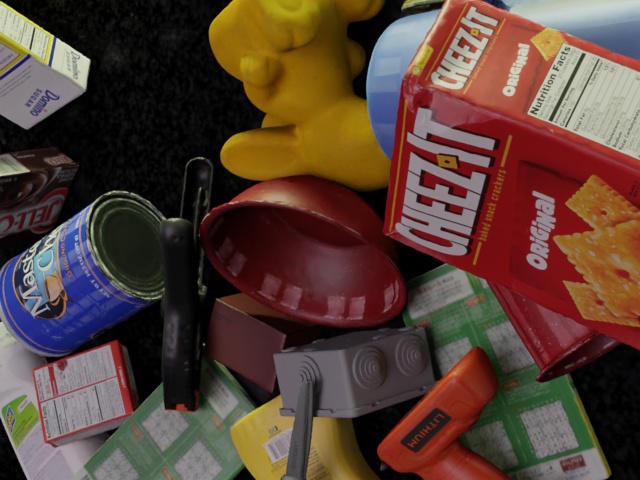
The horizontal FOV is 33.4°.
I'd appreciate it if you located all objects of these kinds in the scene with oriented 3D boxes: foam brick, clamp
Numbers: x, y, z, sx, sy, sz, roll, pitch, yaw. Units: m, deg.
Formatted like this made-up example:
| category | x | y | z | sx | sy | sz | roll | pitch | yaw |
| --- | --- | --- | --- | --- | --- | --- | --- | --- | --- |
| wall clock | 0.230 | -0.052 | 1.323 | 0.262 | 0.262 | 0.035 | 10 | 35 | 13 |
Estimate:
| category | x | y | z | sx | sy | sz | roll | pitch | yaw |
| --- | --- | --- | --- | --- | --- | --- | --- | --- | --- |
| foam brick | -0.047 | 0.081 | 0.867 | 0.078 | 0.051 | 0.053 | 25 | 109 | 31 |
| clamp | -0.110 | 0.049 | 0.861 | 0.036 | 0.164 | 0.210 | 5 | 104 | 0 |

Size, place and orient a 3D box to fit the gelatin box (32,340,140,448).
| category | x | y | z | sx | sy | sz | roll | pitch | yaw |
| --- | --- | --- | --- | --- | --- | --- | --- | --- | --- |
| gelatin box | -0.214 | 0.141 | 0.977 | 0.089 | 0.030 | 0.073 | -19 | 67 | 4 |

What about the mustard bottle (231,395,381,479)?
| category | x | y | z | sx | sy | sz | roll | pitch | yaw |
| --- | --- | --- | --- | --- | --- | --- | --- | --- | --- |
| mustard bottle | 0.010 | 0.211 | 0.836 | 0.096 | 0.058 | 0.192 | -33 | 76 | 21 |

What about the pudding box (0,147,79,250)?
| category | x | y | z | sx | sy | sz | roll | pitch | yaw |
| --- | --- | --- | --- | --- | --- | --- | --- | --- | --- |
| pudding box | -0.286 | -0.036 | 0.990 | 0.039 | 0.113 | 0.090 | 38 | 117 | 22 |

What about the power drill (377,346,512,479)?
| category | x | y | z | sx | sy | sz | roll | pitch | yaw |
| --- | --- | --- | --- | --- | --- | --- | --- | --- | --- |
| power drill | 0.144 | 0.163 | 0.709 | 0.188 | 0.057 | 0.185 | 46 | 123 | 9 |

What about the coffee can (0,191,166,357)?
| category | x | y | z | sx | sy | sz | roll | pitch | yaw |
| --- | --- | --- | --- | --- | --- | --- | --- | --- | --- |
| coffee can | -0.206 | 0.032 | 0.945 | 0.141 | 0.102 | 0.103 | -29 | 78 | 34 |

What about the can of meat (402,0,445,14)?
| category | x | y | z | sx | sy | sz | roll | pitch | yaw |
| --- | --- | --- | --- | --- | --- | --- | --- | --- | --- |
| can of meat | 0.105 | -0.200 | 0.719 | 0.102 | 0.057 | 0.084 | -1 | 93 | 36 |

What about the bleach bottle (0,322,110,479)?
| category | x | y | z | sx | sy | sz | roll | pitch | yaw |
| --- | --- | --- | --- | --- | --- | --- | --- | --- | --- |
| bleach bottle | -0.253 | 0.183 | 1.026 | 0.103 | 0.067 | 0.251 | -45 | 67 | 29 |

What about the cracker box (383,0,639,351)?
| category | x | y | z | sx | sy | sz | roll | pitch | yaw |
| --- | --- | --- | --- | --- | --- | --- | --- | --- | --- |
| cracker box | 0.145 | -0.021 | 0.575 | 0.214 | 0.072 | 0.164 | 24 | 154 | 12 |

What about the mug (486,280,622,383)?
| category | x | y | z | sx | sy | sz | roll | pitch | yaw |
| --- | --- | --- | --- | --- | --- | --- | --- | --- | --- |
| mug | 0.170 | 0.028 | 0.688 | 0.117 | 0.093 | 0.081 | -31 | 70 | 4 |

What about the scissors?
| category | x | y | z | sx | sy | sz | roll | pitch | yaw |
| --- | --- | --- | --- | --- | --- | --- | --- | --- | --- |
| scissors | -0.035 | 0.185 | 0.794 | 0.096 | 0.016 | 0.202 | 6 | 114 | 31 |

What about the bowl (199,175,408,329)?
| category | x | y | z | sx | sy | sz | roll | pitch | yaw |
| --- | --- | --- | --- | --- | --- | --- | --- | --- | --- |
| bowl | -0.005 | 0.001 | 0.793 | 0.162 | 0.162 | 0.055 | -3 | 52 | 36 |

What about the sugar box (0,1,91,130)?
| category | x | y | z | sx | sy | sz | roll | pitch | yaw |
| --- | --- | --- | --- | --- | --- | --- | --- | --- | --- |
| sugar box | -0.303 | -0.172 | 0.950 | 0.093 | 0.176 | 0.048 | -24 | 53 | 34 |

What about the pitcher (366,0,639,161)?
| category | x | y | z | sx | sy | sz | roll | pitch | yaw |
| --- | --- | --- | --- | --- | --- | --- | --- | --- | --- |
| pitcher | 0.147 | -0.103 | 0.651 | 0.243 | 0.144 | 0.149 | 2 | 99 | 39 |
